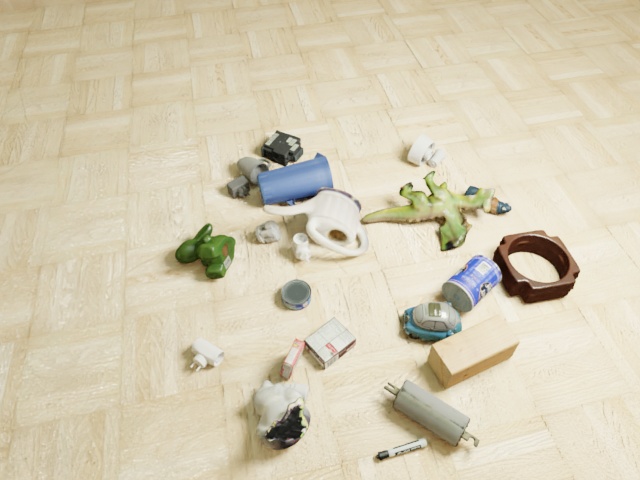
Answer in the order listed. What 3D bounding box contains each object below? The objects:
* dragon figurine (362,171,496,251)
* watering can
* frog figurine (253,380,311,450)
[{"bbox_3d":[0.362,-0.074,1.626,0.411,0.247,0.120,-29,-30,-5],"label":"dragon figurine"},{"bbox_3d":[0.005,-0.079,1.575,0.346,0.230,0.102,28,-46,-12],"label":"watering can"},{"bbox_3d":[-0.101,0.411,1.219,0.121,0.139,0.159,39,-15,-26],"label":"frog figurine"}]
